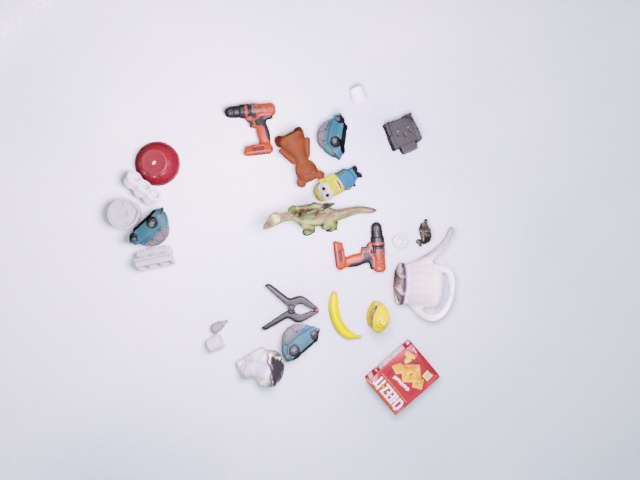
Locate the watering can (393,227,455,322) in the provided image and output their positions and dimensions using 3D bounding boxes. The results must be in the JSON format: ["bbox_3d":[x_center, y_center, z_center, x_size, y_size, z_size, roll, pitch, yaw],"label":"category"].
[{"bbox_3d":[0.379,0.120,1.860,0.224,0.104,0.348,4,89,-3],"label":"watering can"}]

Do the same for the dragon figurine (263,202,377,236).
[{"bbox_3d":[0.005,-0.090,1.780,0.410,0.242,0.122,-11,87,-2],"label":"dragon figurine"}]

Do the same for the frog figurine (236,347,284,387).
[{"bbox_3d":[-0.212,0.454,1.832,0.158,0.124,0.136,-11,101,32],"label":"frog figurine"}]
